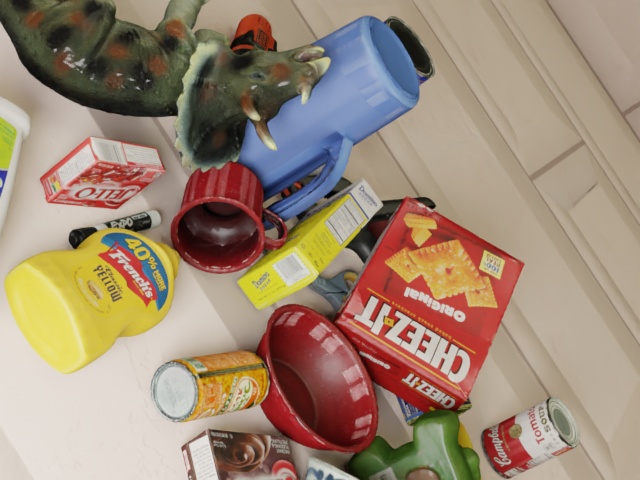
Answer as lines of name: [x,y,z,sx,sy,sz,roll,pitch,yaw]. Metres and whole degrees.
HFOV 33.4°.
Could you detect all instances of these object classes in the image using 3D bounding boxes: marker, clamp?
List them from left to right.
marker: [-0.189,-0.010,0.986,0.020,0.020,0.120,59,28,6]
clamp: [0.049,-0.028,1.298,0.210,0.036,0.164,33,53,-13]

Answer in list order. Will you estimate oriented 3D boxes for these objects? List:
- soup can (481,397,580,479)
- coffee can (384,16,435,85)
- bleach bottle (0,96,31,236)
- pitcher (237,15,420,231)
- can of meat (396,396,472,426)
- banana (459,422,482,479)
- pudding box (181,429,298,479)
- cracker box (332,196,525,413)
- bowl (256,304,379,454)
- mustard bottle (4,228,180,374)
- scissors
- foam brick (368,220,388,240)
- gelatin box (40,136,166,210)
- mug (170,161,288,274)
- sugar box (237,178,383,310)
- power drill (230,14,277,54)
soup can: [0.260,0.245,1.320,0.068,0.102,0.068,37,34,-31]
coffee can: [0.075,-0.230,1.491,0.102,0.140,0.103,37,34,-30]
bleach bottle: [-0.281,-0.010,0.804,0.102,0.068,0.251,31,40,-38]
pitcher: [-0.017,-0.127,1.137,0.149,0.243,0.144,56,27,-13]
can of meat: [0.126,0.168,1.244,0.101,0.058,0.084,7,57,-53]
banana: [0.177,0.298,1.212,0.069,0.037,0.198,39,29,-64]
pudding box: [-0.063,0.215,0.923,0.113,0.039,0.090,17,46,-49]
cracker box: [0.119,0.072,1.200,0.164,0.072,0.213,31,51,1]
bowl: [-0.014,0.146,1.052,0.162,0.055,0.162,37,33,-30]
mustard bottle: [-0.177,0.040,0.912,0.096,0.058,0.191,56,28,2]
scissors: [0.002,0.041,1.229,0.201,0.016,0.096,42,30,-24]
foam brick: [0.095,-0.008,1.384,0.078,0.051,0.053,-5,64,-58]
gelatin box: [-0.196,-0.059,0.969,0.089,0.073,0.030,6,57,-56]
mug: [-0.088,-0.023,1.072,0.117,0.093,0.081,16,35,-10]
sugar box: [-0.008,0.001,1.145,0.048,0.093,0.176,53,37,-10]
power drill: [-0.043,-0.185,1.352,0.187,0.057,0.184,41,32,-25]
